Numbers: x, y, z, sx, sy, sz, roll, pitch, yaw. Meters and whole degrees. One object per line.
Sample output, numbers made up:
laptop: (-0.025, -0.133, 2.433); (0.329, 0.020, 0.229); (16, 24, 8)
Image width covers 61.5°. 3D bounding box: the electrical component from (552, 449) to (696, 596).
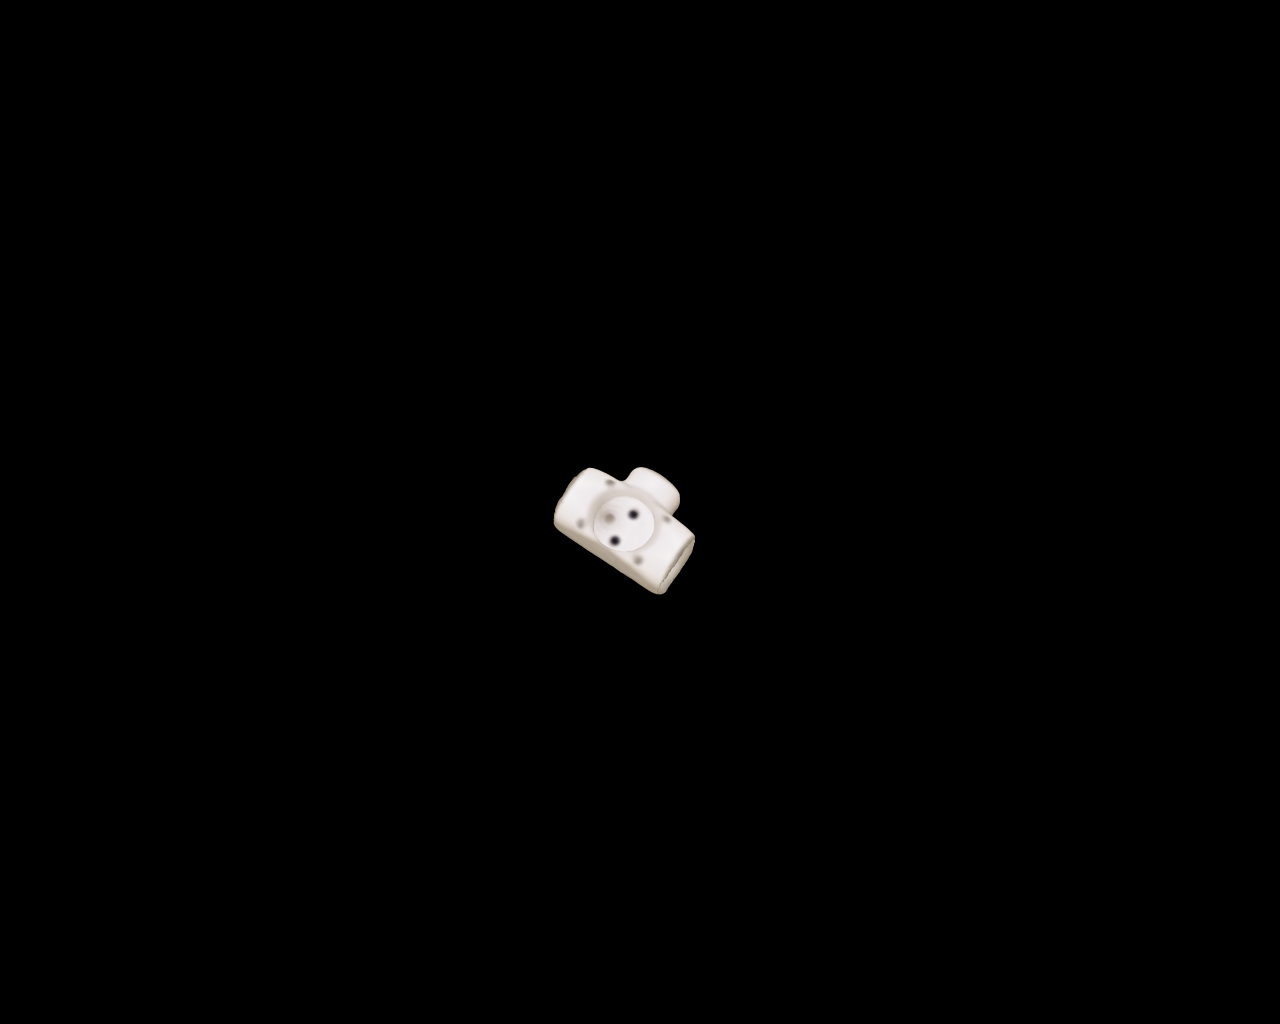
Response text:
electrical component: (0.001, -0.003, 0.650); (0.077, 0.079, 0.044); (33, -16, 11)
